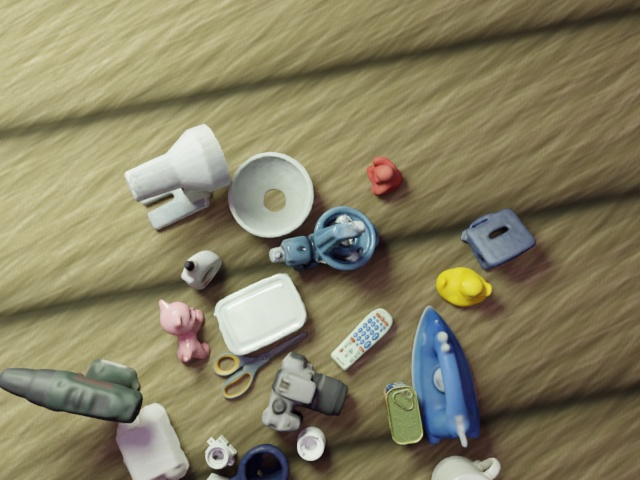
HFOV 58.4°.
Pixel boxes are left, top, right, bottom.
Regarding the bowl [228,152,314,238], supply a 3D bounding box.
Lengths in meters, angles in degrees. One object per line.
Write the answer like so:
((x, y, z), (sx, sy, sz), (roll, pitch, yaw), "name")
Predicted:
((-0.094, -0.083, 1.131), (0.167, 0.075, 0.167), (0, 84, 1), "bowl")

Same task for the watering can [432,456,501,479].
((0.259, 0.463, 1.007), (0.101, 0.194, 0.173), (19, 84, 3), "watering can")

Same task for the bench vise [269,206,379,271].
((0.016, 0.014, 1.046), (0.207, 0.220, 0.121), (-32, 84, -3), "bench vise")

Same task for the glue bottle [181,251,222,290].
((-0.228, 0.054, 1.068), (0.037, 0.173, 0.078), (30, 85, 4), "glue bottle")

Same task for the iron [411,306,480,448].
((0.232, 0.250, 1.058), (0.118, 0.141, 0.258), (-10, 84, 0), "iron")

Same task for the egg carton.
((-0.318, 0.393, 1.083), (0.107, 0.069, 0.150), (-27, 84, -2), "egg carton")

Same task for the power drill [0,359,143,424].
((-0.420, 0.267, 1.028), (0.229, 0.208, 0.076), (14, 84, 2), "power drill")

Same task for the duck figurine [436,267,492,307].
((0.280, 0.090, 1.103), (0.104, 0.086, 0.077), (11, 84, 2), "duck figurine")

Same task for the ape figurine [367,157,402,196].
((0.126, -0.127, 1.125), (0.076, 0.092, 0.078), (21, 84, 3), "ape figurine")

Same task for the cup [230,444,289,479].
((-0.112, 0.425, 1.065), (0.118, 0.095, 0.092), (-22, 84, -2), "cup")

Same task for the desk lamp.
((-0.261, -0.112, 1.066), (0.203, 0.213, 0.118), (-27, 84, -2), "desk lamp")

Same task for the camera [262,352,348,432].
((-0.025, 0.298, 1.075), (0.136, 0.101, 0.143), (19, 84, 3), "camera")

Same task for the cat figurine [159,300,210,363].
((-0.260, 0.171, 1.083), (0.067, 0.118, 0.128), (-14, 84, -1), "cat figurine")

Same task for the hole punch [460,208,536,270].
((0.343, -0.003, 1.110), (0.108, 0.091, 0.101), (-28, 84, -2), "hole punch")
